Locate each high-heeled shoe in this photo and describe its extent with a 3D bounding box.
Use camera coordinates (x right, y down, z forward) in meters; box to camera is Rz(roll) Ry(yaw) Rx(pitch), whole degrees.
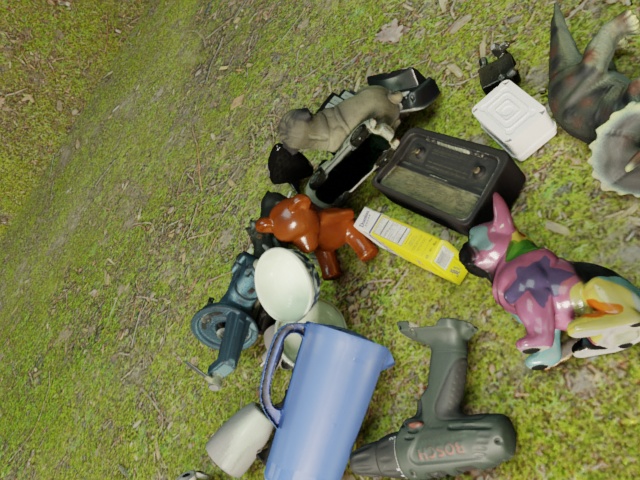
[{"bbox_3d":[-0.072,-0.173,1.079,0.086,0.248,0.145,-20,69,-2],"label":"high-heeled shoe"}]

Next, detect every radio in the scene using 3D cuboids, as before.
[{"bbox_3d":[0.204,-0.097,0.872,0.230,0.073,0.131,33,89,48],"label":"radio"}]

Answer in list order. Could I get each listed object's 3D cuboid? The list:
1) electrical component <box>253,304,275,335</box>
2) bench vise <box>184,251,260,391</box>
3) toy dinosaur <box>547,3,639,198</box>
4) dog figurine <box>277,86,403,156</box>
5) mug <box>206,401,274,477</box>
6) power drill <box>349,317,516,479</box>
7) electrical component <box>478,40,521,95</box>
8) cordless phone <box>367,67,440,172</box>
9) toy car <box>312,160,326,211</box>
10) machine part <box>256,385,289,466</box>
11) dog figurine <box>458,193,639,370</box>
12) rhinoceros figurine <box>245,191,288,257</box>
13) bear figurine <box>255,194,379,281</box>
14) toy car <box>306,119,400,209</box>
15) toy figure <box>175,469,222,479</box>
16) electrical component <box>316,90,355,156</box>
[{"bbox_3d":[-0.113,0.127,1.041,0.075,0.047,0.119,-5,61,40],"label":"electrical component"},{"bbox_3d":[-0.146,0.142,0.925,0.223,0.128,0.241,-36,29,30],"label":"bench vise"},{"bbox_3d":[0.393,-0.195,0.738,0.192,0.131,0.405,-43,37,13],"label":"toy dinosaur"},{"bbox_3d":[0.037,-0.215,0.947,0.172,0.190,0.121,-50,62,34],"label":"dog figurine"},{"bbox_3d":[-0.129,0.328,0.915,0.107,0.080,0.110,-47,14,-4],"label":"mug"},{"bbox_3d":[0.140,0.213,0.729,0.232,0.086,0.207,-14,52,35],"label":"power drill"},{"bbox_3d":[0.309,-0.294,0.922,0.078,0.045,0.102,-16,55,34],"label":"electrical component"},{"bbox_3d":[0.141,-0.221,1.022,0.147,0.088,0.184,3,78,43],"label":"cordless phone"},{"bbox_3d":[0.013,-0.071,1.048,0.089,0.053,0.202,18,76,32],"label":"toy car"},{"bbox_3d":[-0.057,0.297,0.869,0.039,0.084,0.138,25,92,24],"label":"machine part"},{"bbox_3d":[0.280,0.037,0.674,0.192,0.108,0.219,-23,56,24],"label":"dog figurine"},{"bbox_3d":[-0.094,-0.017,1.071,0.073,0.112,0.190,-19,45,31],"label":"rhinoceros figurine"},{"bbox_3d":[-0.004,-0.006,0.892,0.120,0.195,0.132,-32,76,21],"label":"bear figurine"},{"bbox_3d":[0.054,-0.130,0.947,0.201,0.073,0.056,-43,21,31],"label":"toy car"},{"bbox_3d":[-0.184,0.446,0.880,0.180,0.082,0.089,15,74,44],"label":"toy figure"},{"bbox_3d":[0.044,-0.250,1.131,0.134,0.058,0.115,-49,44,7],"label":"electrical component"}]
